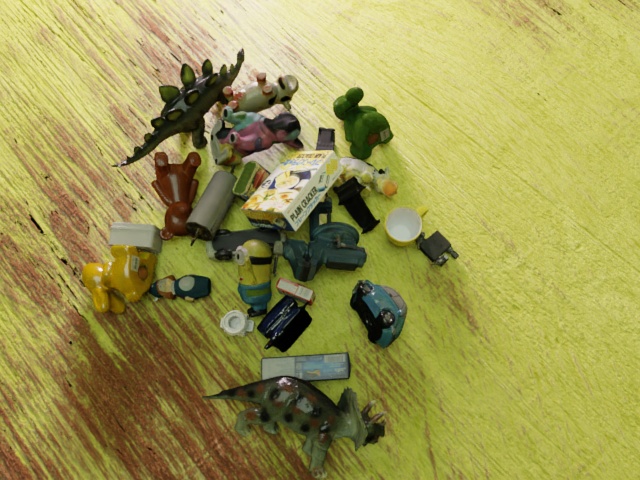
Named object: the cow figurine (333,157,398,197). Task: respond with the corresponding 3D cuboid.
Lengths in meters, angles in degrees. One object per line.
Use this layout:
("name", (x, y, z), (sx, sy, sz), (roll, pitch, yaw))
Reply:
("cow figurine", (0.119, -0.160, 1.351), (0.167, 0.068, 0.098), (19, 36, 7))

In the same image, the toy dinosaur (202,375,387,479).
("toy dinosaur", (-0.047, 0.362, 1.153), (0.405, 0.131, 0.192), (25, 94, 3))

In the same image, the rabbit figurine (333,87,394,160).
("rabbit figurine", (0.084, -0.311, 1.371), (0.121, 0.159, 0.170), (-41, 60, 1))

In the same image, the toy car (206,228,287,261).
("toy car", (-0.181, 0.007, 1.326), (0.202, 0.056, 0.073), (-7, 67, 0))

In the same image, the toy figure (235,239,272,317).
("toy figure", (-0.152, 0.087, 1.265), (0.089, 0.082, 0.180), (-18, 107, -39))

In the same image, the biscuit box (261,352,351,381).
("biscuit box", (-0.031, 0.294, 1.229), (0.203, 0.062, 0.059), (-4, 73, 1))

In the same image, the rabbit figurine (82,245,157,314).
("rabbit figurine", (-0.497, 0.097, 1.300), (0.173, 0.122, 0.162), (-3, 82, 16))

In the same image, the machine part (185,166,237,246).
("machine part", (-0.262, -0.085, 1.323), (0.079, 0.079, 0.243), (17, 60, 8))

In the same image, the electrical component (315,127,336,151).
("electrical component", (0.013, -0.219, 1.374), (0.048, 0.074, 0.119), (6, 77, 3))

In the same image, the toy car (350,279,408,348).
("toy car", (0.146, 0.161, 1.248), (0.103, 0.109, 0.162), (-18, 60, -26))

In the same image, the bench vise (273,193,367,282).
("bench vise", (-0.002, -0.011, 1.288), (0.224, 0.128, 0.241), (-1, 52, 1))

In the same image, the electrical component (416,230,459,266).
("electrical component", (0.279, 0.019, 1.304), (0.078, 0.045, 0.102), (-35, 75, -6))

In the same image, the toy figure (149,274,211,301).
("toy figure", (-0.343, 0.113, 1.302), (0.155, 0.057, 0.064), (-2, 35, 4))

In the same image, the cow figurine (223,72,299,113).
("cow figurine", (-0.144, -0.372, 1.399), (0.195, 0.127, 0.085), (-25, 74, -3))

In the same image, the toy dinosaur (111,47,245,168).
("toy dinosaur", (-0.338, -0.329, 1.359), (0.105, 0.198, 0.471), (32, 76, 14))

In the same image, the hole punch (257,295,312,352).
("hole punch", (-0.090, 0.184, 1.242), (0.092, 0.115, 0.142), (41, 79, 21))

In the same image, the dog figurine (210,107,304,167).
("dog figurine", (-0.153, -0.263, 1.385), (0.219, 0.191, 0.108), (-4, 66, -34))

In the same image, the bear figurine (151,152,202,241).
("bear figurine", (-0.351, -0.105, 1.330), (0.120, 0.132, 0.196), (-2, 65, -24))

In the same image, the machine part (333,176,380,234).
("machine part", (0.094, -0.084, 1.322), (0.084, 0.039, 0.138), (-28, 97, 32))
